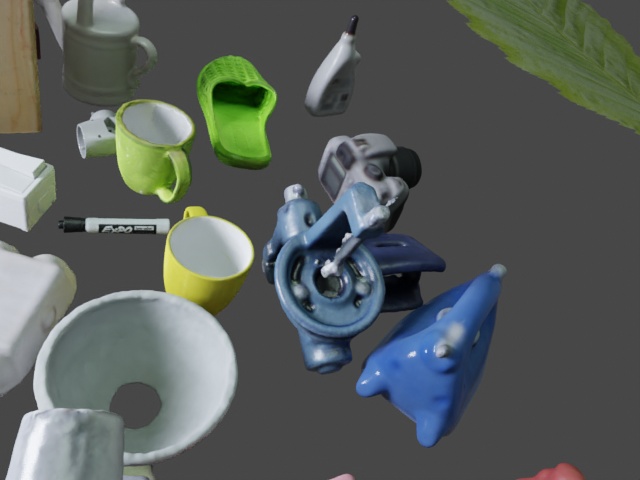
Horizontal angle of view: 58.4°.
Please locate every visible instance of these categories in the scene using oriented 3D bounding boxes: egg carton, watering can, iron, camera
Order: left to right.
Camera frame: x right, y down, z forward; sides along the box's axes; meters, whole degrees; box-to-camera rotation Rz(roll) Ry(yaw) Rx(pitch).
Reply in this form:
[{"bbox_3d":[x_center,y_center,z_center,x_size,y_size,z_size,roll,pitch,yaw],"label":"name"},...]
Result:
[{"bbox_3d":[-0.295,0.069,0.521,0.107,0.069,0.150,16,44,-7],"label":"egg carton"},{"bbox_3d":[-0.305,-0.291,0.777,0.173,0.194,0.101,9,45,-14],"label":"watering can"},{"bbox_3d":[0.088,-0.093,0.815,0.137,0.101,0.143,-11,53,-30],"label":"camera"},{"bbox_3d":[0.153,0.093,0.632,0.118,0.141,0.259,36,45,14],"label":"iron"}]

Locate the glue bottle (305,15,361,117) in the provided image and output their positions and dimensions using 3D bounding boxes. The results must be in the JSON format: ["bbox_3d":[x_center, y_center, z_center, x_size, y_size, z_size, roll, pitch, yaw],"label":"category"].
[{"bbox_3d":[0.031,-0.279,0.920,0.078,0.173,0.037,-14,54,-32],"label":"glue bottle"}]

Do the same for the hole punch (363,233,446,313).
[{"bbox_3d":[0.082,0.026,0.703,0.109,0.091,0.101,-3,49,-25],"label":"hole punch"}]

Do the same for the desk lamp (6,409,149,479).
[{"bbox_3d":[-0.156,0.207,0.339,0.118,0.213,0.203,6,46,-17],"label":"desk lamp"}]

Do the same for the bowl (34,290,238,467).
[{"bbox_3d":[-0.161,0.130,0.513,0.168,0.074,0.167,12,44,-12],"label":"bowl"}]

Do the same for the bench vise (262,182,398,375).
[{"bbox_3d":[-0.004,0.005,0.595,0.122,0.219,0.207,-18,57,-35],"label":"bench vise"}]

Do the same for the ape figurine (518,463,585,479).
[{"bbox_3d":[0.222,0.246,0.548,0.078,0.092,0.076,22,43,-1],"label":"ape figurine"}]

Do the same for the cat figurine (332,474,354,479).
[{"bbox_3d":[-0.026,0.233,0.438,0.128,0.117,0.067,-10,52,-30],"label":"cat figurine"}]
